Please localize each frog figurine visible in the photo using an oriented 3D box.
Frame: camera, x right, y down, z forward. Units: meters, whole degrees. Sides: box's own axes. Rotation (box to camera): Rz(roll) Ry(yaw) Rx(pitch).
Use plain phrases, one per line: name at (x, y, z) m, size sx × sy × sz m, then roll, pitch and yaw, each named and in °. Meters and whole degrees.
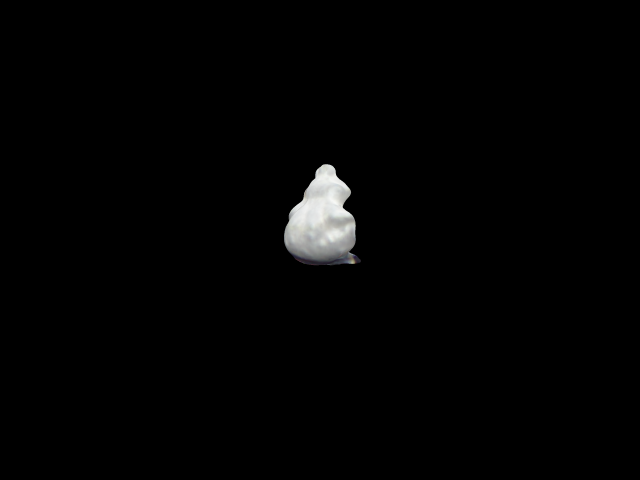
frog figurine at (0.003, -0.043, 0.850) m, size 0.123 × 0.158 × 0.138 m, roll -8°, pitch 16°, yaw -30°
